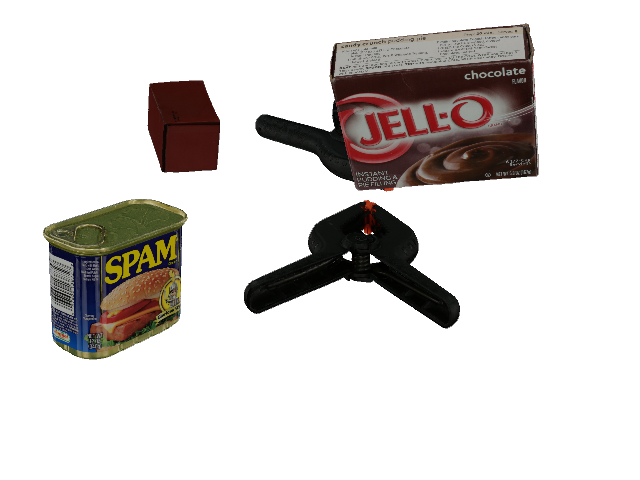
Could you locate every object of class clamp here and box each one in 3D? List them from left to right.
[{"bbox_3d":[0.012,-0.101,1.125,0.120,0.039,0.172,-16,36,-24],"label":"clamp"},{"bbox_3d":[0.043,0.017,0.888,0.165,0.036,0.209,8,23,12],"label":"clamp"}]

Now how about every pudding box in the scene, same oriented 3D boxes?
[{"bbox_3d":[0.068,-0.075,0.617,0.113,0.039,0.090,-6,-41,10],"label":"pudding box"}]

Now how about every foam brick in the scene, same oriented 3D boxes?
[{"bbox_3d":[-0.126,-0.105,0.974,0.053,0.051,0.078,-5,38,-17],"label":"foam brick"}]

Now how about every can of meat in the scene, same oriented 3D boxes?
[{"bbox_3d":[-0.142,0.026,0.749,0.058,0.084,0.101,19,26,32],"label":"can of meat"}]
